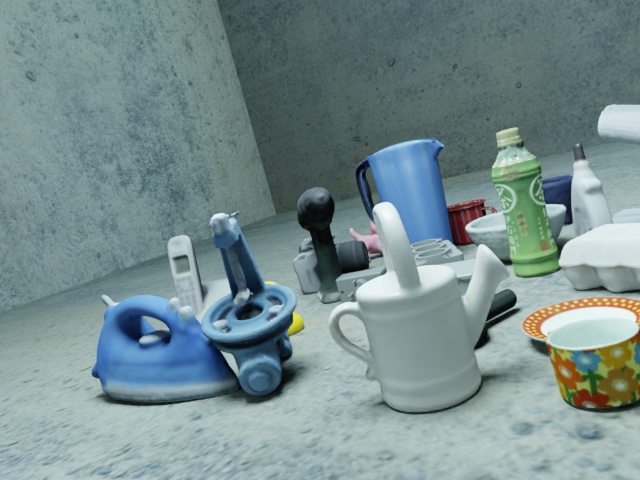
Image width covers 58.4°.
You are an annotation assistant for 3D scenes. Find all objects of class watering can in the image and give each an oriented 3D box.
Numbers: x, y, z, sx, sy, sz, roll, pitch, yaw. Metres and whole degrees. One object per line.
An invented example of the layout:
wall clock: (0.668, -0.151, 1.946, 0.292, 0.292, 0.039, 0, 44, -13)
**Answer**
watering can: (0.094, 0.055, 0.561, 0.173, 0.194, 0.100, -18, 8, -19)

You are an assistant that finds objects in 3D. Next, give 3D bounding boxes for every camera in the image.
camera: (0.026, 0.038, 1.188, 0.136, 0.101, 0.143, -13, 8, 15)

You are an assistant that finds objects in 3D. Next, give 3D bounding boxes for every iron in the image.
iron: (-0.217, 0.136, 0.786, 0.257, 0.141, 0.119, -9, 10, 38)

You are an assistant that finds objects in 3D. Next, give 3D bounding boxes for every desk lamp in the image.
desk lamp: (0.541, -0.124, 0.921, 0.118, 0.213, 0.202, -20, 9, -32)

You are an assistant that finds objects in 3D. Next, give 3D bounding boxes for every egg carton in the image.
egg carton: (0.383, 0.021, 0.713, 0.107, 0.069, 0.150, -19, 9, -30)

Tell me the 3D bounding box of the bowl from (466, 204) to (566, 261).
bowl: (0.341, -0.007, 0.988, 0.167, 0.075, 0.167, -15, 7, 2)

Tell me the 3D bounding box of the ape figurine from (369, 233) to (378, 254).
ape figurine: (0.148, -0.018, 1.394, 0.076, 0.092, 0.077, -17, 8, -14)

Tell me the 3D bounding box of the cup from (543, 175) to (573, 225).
cup: (0.463, -0.071, 1.145, 0.118, 0.095, 0.091, -20, 9, -34)

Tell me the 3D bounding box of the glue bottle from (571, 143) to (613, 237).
glue bottle: (0.417, -0.066, 0.890, 0.037, 0.173, 0.078, -15, 8, -1)

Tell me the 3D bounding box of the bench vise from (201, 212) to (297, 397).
bench vise: (-0.104, 0.071, 0.739, 0.122, 0.220, 0.207, -18, 8, -18)

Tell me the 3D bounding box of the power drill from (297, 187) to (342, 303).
power drill: (0.010, 0.004, 1.053, 0.075, 0.208, 0.229, -16, 8, -8)

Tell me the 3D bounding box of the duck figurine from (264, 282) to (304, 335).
duck figurine: (-0.082, 0.110, 0.924, 0.104, 0.086, 0.078, -9, 10, 38)

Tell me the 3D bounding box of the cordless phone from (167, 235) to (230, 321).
cordless phone: (-0.203, 0.076, 1.036, 0.147, 0.185, 0.094, -13, 8, 15)

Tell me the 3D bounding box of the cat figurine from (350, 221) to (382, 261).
cat figurine: (0.129, -0.017, 1.324, 0.128, 0.118, 0.067, -16, 8, -9)
